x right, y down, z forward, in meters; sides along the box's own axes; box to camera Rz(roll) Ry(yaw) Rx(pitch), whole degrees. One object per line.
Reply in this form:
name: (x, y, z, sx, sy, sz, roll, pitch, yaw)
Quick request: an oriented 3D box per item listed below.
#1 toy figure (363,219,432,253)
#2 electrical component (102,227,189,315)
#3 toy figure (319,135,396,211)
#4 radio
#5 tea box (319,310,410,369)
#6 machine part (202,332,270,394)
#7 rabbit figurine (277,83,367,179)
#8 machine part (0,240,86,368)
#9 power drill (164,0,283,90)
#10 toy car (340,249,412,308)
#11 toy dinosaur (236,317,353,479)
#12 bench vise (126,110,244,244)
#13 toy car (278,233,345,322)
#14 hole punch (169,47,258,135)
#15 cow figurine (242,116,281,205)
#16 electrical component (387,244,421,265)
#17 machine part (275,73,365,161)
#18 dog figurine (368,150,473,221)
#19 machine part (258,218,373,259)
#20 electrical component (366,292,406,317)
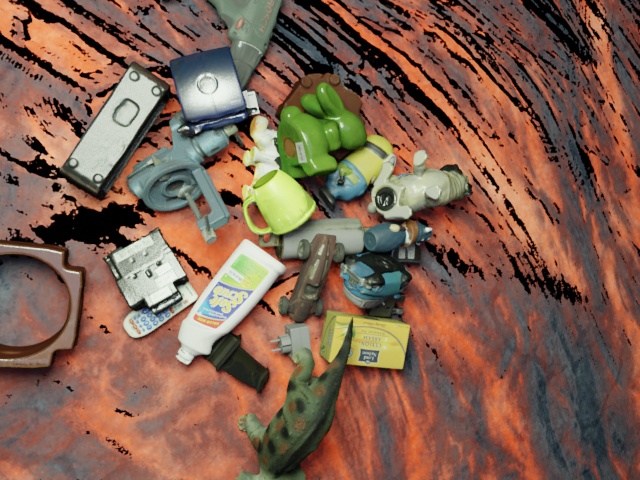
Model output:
toy figure: (0.159, -0.011, 1.071, 0.154, 0.064, 0.057, -10, 86, -33)
electrical component: (-0.302, 0.063, 0.954, 0.115, 0.058, 0.134, -29, 82, -13)
toy figure: (0.074, -0.138, 1.080, 0.180, 0.082, 0.089, -36, 106, -12)
radio: (-0.341, -0.181, 0.907, 0.073, 0.131, 0.229, 32, 83, -16)
tea box: (0.092, 0.206, 1.110, 0.169, 0.068, 0.098, 8, 90, -20)
machine part: (-0.155, 0.237, 1.044, 0.138, 0.039, 0.084, 44, 74, -14)
rabbit figurine: (0.006, -0.200, 0.996, 0.170, 0.121, 0.159, -21, 96, -33)
machine part: (-0.503, 0.103, 0.891, 0.201, 0.087, 0.200, 7, 91, -21)
power drill: (-0.181, -0.412, 0.978, 0.207, 0.086, 0.232, 30, 84, -14)
toy car: (0.099, 0.084, 1.046, 0.161, 0.109, 0.102, -11, 131, -52)
toy dinosaur: (-0.040, 0.339, 0.982, 0.131, 0.192, 0.404, 22, 109, -28)
bench vise: (-0.215, -0.104, 0.936, 0.224, 0.128, 0.241, -27, 65, -9)
toy car: (-0.016, 0.077, 1.034, 0.089, 0.053, 0.202, 9, 122, -22)
hole punch: (-0.187, -0.253, 0.909, 0.142, 0.092, 0.116, -15, 63, -8)
cow figurine: (-0.094, -0.149, 1.027, 0.098, 0.068, 0.167, 2, 95, -25)
electrical component: (0.171, 0.030, 1.139, 0.075, 0.048, 0.119, 7, 89, -18)
machine part: (0.003, -0.239, 1.062, 0.179, 0.056, 0.179, -2, 95, -19)
dog figurine: (0.204, -0.092, 1.088, 0.190, 0.172, 0.121, 7, 72, -57)
machine part: (-0.002, -0.003, 1.062, 0.243, 0.079, 0.079, -4, 94, -19)
electrical component: (0.133, 0.120, 1.135, 0.102, 0.045, 0.078, 1, 121, -16)
